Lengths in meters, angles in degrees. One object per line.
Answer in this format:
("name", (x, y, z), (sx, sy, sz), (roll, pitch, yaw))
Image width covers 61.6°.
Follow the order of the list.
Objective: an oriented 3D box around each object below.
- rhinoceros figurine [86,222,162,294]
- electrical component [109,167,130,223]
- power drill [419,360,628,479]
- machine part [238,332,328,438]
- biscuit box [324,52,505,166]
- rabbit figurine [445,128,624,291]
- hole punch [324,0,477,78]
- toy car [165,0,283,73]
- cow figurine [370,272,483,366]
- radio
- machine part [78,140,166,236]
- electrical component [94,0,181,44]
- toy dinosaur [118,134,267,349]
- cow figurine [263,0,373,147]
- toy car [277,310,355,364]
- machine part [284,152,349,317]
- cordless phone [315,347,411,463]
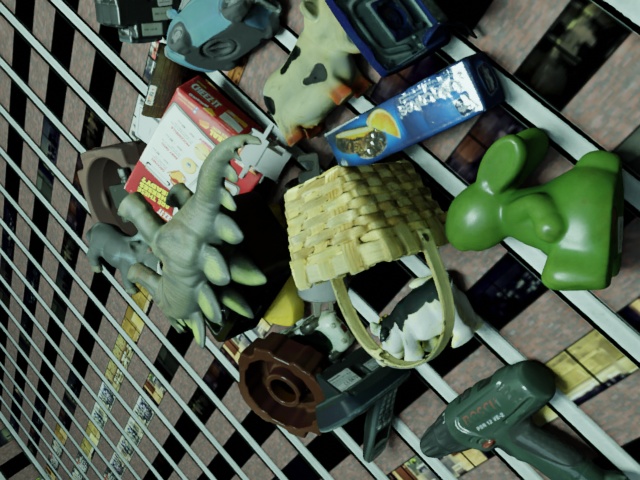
("rhinoceros figurine", (-0.305, 0.026, 0.906), (0.191, 0.073, 0.112), (21, 118, 19))
("electrical component", (-0.326, -0.075, 0.900), (0.063, 0.021, 0.093), (0, 111, 39))
("power drill", (0.256, 0.272, 0.685), (0.207, 0.086, 0.231), (44, 129, 24))
("machine part", (-0.049, 0.227, 0.846), (0.180, 0.056, 0.179), (17, 127, 24))
("biscuit box", (0.102, -0.138, 0.613), (0.203, 0.063, 0.059), (-21, 97, 43))
("rabbit figurine", (0.205, -0.029, 0.542), (0.170, 0.121, 0.159), (3, 106, 35))
("hole punch", (0.081, -0.235, 0.545), (0.092, 0.116, 0.142), (-41, 85, 36))
("toy car", (-0.133, -0.296, 0.703), (0.162, 0.109, 0.103), (-23, 78, 34))
("cow figurine", (0.122, 0.108, 0.712), (0.167, 0.068, 0.098), (-33, 83, 40))
("radio", (-0.125, 0.047, 0.798), (0.131, 0.073, 0.229), (54, 140, 18))
("machine part", (-0.340, -0.078, 0.984), (0.202, 0.087, 0.200), (2, 112, 40))
("electrical component", (-0.261, -0.352, 0.767), (0.058, 0.115, 0.134), (22, 121, 32))
("toy dinosaur", (-0.159, 0.014, 0.694), (0.199, 0.105, 0.470), (42, 143, 18))
("cow figurine", (-0.001, -0.216, 0.649), (0.127, 0.085, 0.195), (52, 134, -2))
("toy car", (-0.026, 0.171, 0.872), (0.073, 0.056, 0.202), (53, 134, -4))
("machine part", (-0.002, -0.002, 0.753), (0.079, 0.079, 0.243), (10, 116, 35))
("cordless phone", (0.057, 0.264, 0.783), (0.089, 0.146, 0.184), (22, 120, 38))
